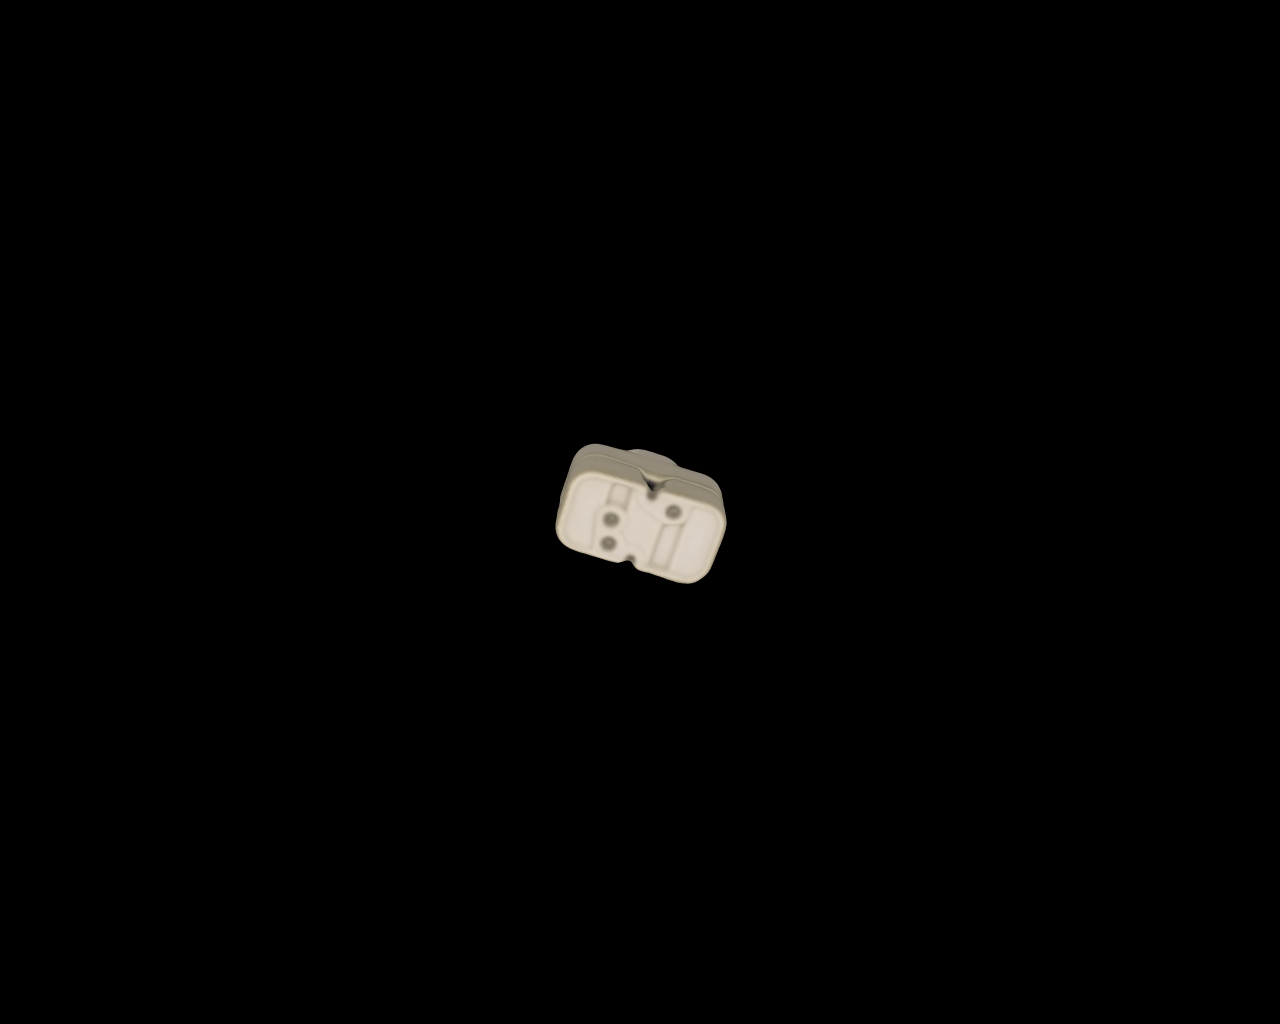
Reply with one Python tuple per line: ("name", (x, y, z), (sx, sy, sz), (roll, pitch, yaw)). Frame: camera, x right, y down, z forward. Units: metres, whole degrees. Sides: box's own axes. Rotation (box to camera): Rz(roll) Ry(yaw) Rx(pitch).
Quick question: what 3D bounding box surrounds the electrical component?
("electrical component", (0.001, -0.003, 0.650), (0.095, 0.053, 0.059), (17, 22, -7))
